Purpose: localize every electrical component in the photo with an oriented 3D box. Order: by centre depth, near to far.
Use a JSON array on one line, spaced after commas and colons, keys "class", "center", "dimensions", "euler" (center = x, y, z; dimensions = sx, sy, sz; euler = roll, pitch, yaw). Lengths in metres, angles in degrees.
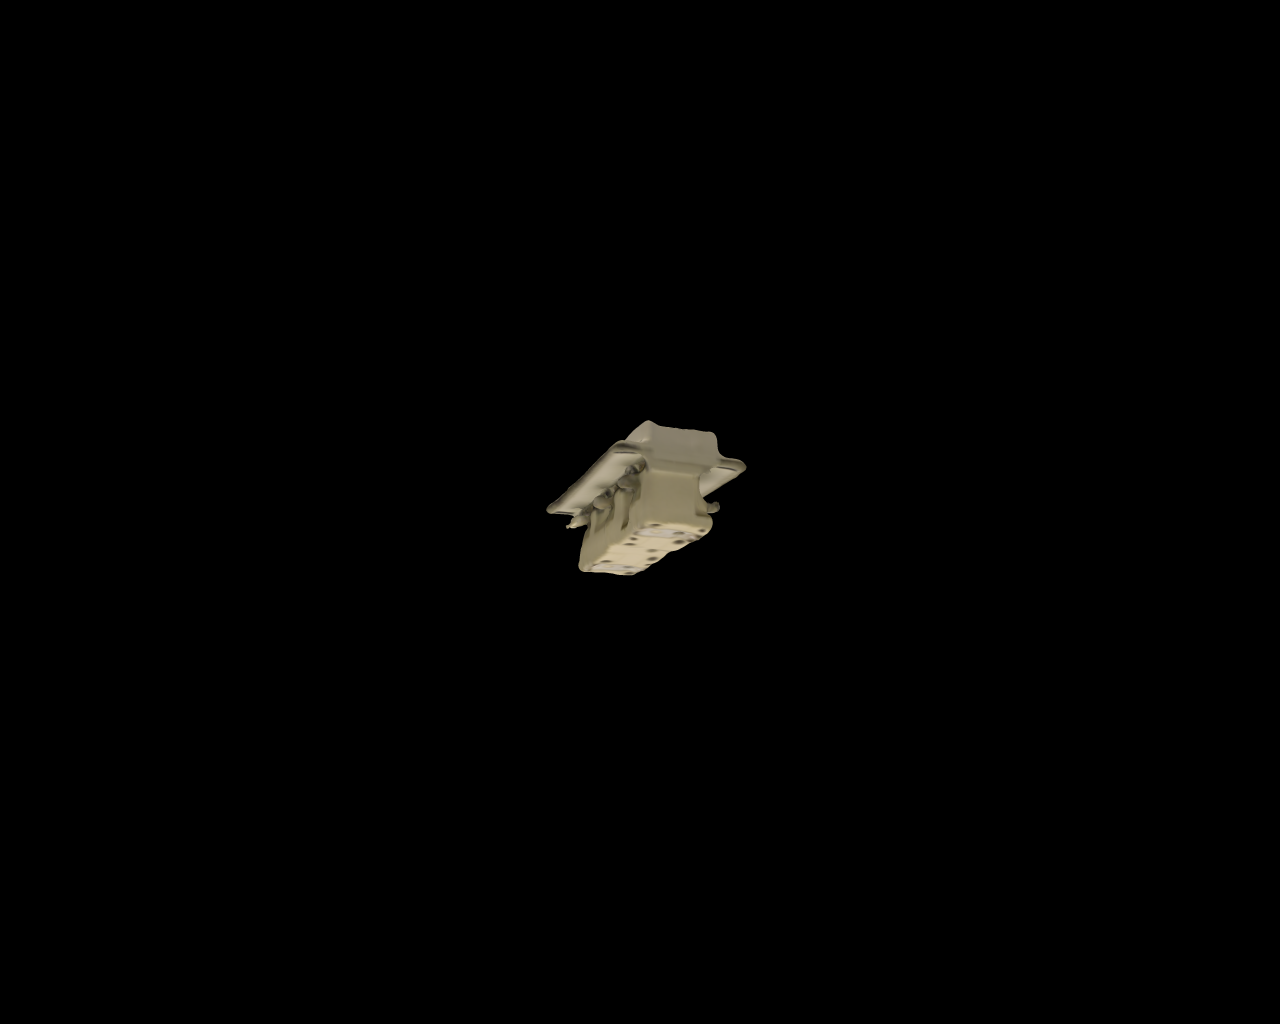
[{"class": "electrical component", "center": [0.001, -0.003, 0.650], "dimensions": [0.079, 0.063, 0.121], "euler": [8, -20, -22]}]
